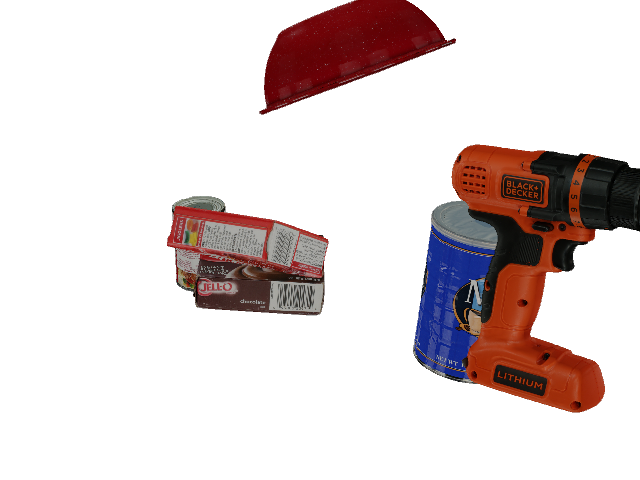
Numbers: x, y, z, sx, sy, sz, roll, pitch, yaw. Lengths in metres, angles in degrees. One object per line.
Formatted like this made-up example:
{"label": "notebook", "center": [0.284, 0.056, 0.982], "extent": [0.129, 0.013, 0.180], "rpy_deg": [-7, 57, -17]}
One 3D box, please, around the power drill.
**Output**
{"label": "power drill", "center": [0.180, 0.027, 0.789], "extent": [0.185, 0.188, 0.057], "rpy_deg": [14, 18, 37]}

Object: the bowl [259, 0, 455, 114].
{"label": "bowl", "center": [0.019, -0.150, 0.825], "extent": [0.162, 0.055, 0.162], "rpy_deg": [-20, 7, 2]}

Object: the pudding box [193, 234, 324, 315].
{"label": "pudding box", "center": [-0.053, 0.026, 0.954], "extent": [0.113, 0.039, 0.090], "rpy_deg": [5, 29, -3]}

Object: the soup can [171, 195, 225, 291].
{"label": "soup can", "center": [-0.149, 0.003, 1.323], "extent": [0.068, 0.102, 0.068], "rpy_deg": [-1, 25, 0]}

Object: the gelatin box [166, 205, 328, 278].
{"label": "gelatin box", "center": [-0.045, 0.002, 0.697], "extent": [0.073, 0.030, 0.089], "rpy_deg": [10, -4, 24]}

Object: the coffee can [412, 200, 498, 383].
{"label": "coffee can", "center": [0.145, 0.046, 0.985], "extent": [0.103, 0.140, 0.103], "rpy_deg": [5, 23, -2]}
